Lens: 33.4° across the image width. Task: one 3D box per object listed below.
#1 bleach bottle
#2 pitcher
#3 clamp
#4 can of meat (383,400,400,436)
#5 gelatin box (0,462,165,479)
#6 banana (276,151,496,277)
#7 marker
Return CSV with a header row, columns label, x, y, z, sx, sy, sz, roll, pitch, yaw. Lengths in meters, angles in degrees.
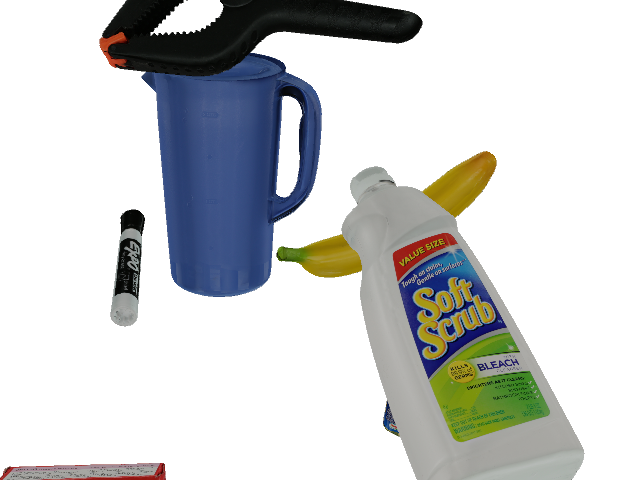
label,x,y,z,sx,sy,sz,roll,pitch,yaw
bleach bottle,0.068,0.052,0.687,0.102,0.251,0.068,-10,-37,-18
pitcher,-0.093,-0.068,1.103,0.144,0.243,0.149,-11,26,-28
clamp,-0.046,-0.162,0.725,0.210,0.165,0.036,-31,-19,-5
can of meat,0.110,0.164,1.205,0.057,0.084,0.102,16,26,17
gelatin box,-0.126,0.158,0.568,0.089,0.073,0.030,-1,4,-1
banana,0.063,-0.013,0.901,0.198,0.037,0.069,-27,-19,9
marker,-0.142,0.016,0.789,0.020,0.020,0.121,0,38,-6
